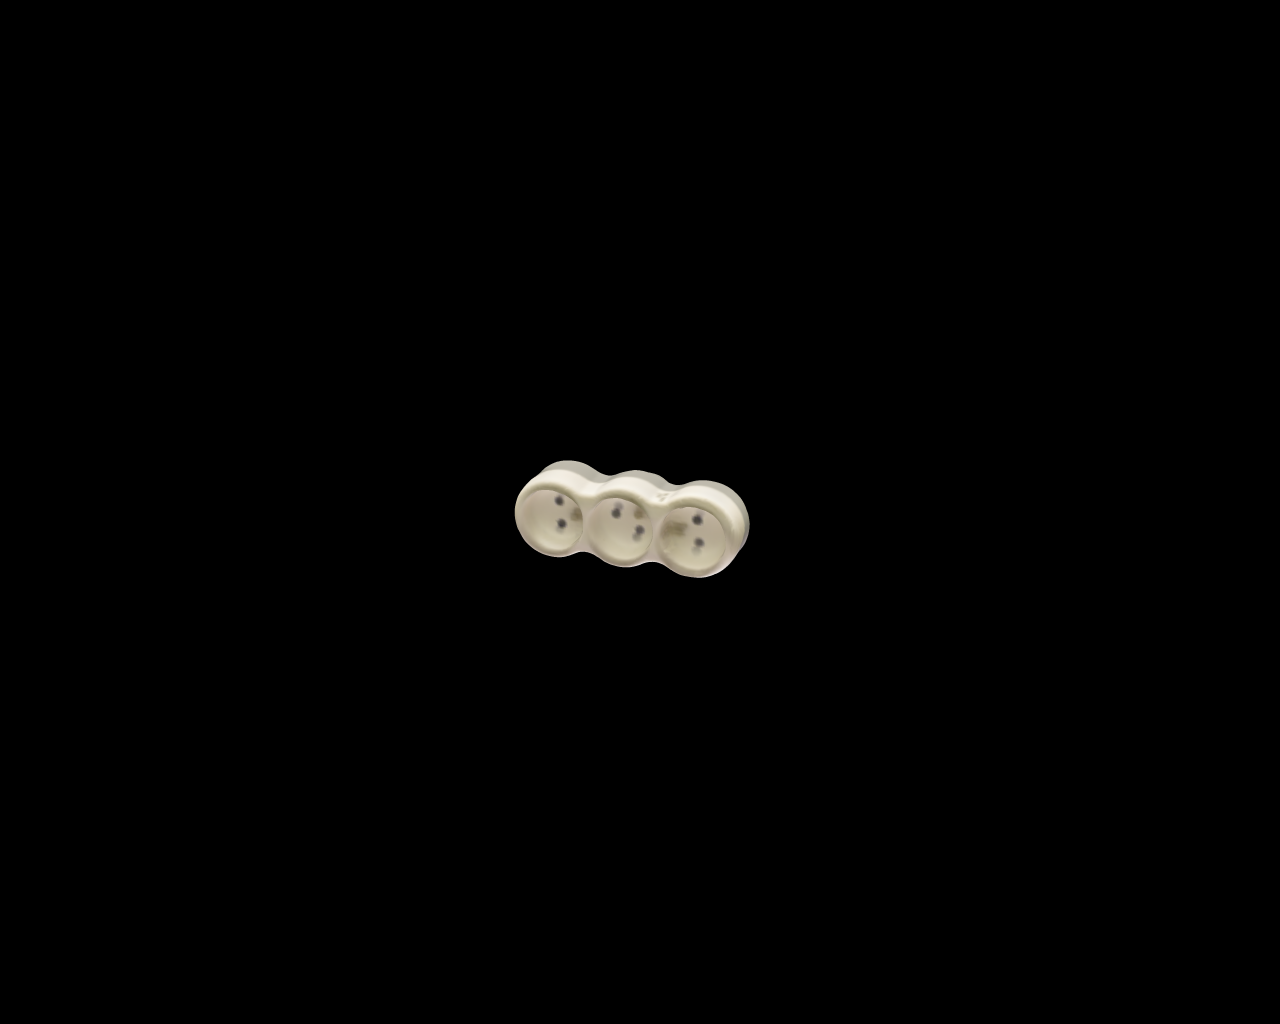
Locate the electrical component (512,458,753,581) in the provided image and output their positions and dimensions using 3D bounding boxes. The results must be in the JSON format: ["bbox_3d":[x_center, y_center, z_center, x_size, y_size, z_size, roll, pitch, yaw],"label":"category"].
[{"bbox_3d":[0.001,-0.003,0.650,0.138,0.052,0.074,8,24,18],"label":"electrical component"}]
